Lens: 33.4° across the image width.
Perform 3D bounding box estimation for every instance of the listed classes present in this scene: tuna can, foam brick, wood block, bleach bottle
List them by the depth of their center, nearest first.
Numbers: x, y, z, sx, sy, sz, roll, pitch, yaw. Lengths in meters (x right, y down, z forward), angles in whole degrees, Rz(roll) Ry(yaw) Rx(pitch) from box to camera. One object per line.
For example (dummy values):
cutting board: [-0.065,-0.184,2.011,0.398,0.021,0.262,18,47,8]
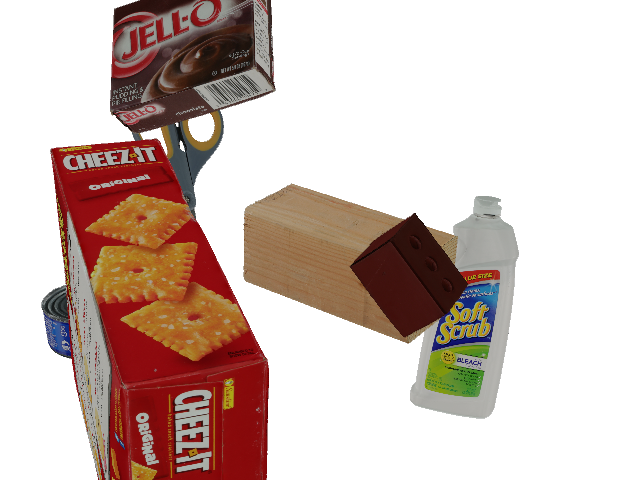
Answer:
tuna can: [-0.163,0.057,0.799,0.086,0.034,0.086,-3,20,1]
foam brick: [0.073,0.029,0.877,0.051,0.078,0.052,-34,6,37]
wood block: [0.027,0.020,1.110,0.206,0.091,0.090,19,31,30]
bleach bottle: [0.168,0.073,1.223,0.103,0.251,0.068,10,15,16]

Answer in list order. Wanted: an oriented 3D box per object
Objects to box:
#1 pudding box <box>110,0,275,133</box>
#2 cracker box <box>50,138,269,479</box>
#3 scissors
pudding box: [-0.088,-0.131,0.734,0.114,0.090,0.039,-13,-28,17]
cracker box: [-0.089,0.066,0.563,0.072,0.164,0.214,-8,34,-17]
scissors: [-0.109,-0.049,0.969,0.096,0.202,0.016,-23,-4,-28]
